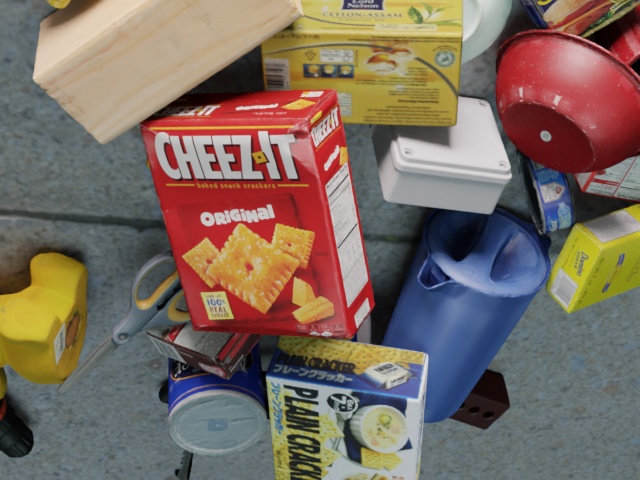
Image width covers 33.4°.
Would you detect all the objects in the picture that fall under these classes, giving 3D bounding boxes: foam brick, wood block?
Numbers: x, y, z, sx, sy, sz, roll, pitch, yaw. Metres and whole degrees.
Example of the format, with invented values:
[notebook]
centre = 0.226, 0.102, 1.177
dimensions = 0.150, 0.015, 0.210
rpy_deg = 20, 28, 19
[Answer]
[foam brick]
centre = 0.180, 0.185, 1.280
dimensions = 0.078, 0.051, 0.053
rpy_deg = 20, 127, -24
[wood block]
centre = -0.126, -0.181, 0.877
dimensions = 0.206, 0.091, 0.090
rpy_deg = -30, 130, 18

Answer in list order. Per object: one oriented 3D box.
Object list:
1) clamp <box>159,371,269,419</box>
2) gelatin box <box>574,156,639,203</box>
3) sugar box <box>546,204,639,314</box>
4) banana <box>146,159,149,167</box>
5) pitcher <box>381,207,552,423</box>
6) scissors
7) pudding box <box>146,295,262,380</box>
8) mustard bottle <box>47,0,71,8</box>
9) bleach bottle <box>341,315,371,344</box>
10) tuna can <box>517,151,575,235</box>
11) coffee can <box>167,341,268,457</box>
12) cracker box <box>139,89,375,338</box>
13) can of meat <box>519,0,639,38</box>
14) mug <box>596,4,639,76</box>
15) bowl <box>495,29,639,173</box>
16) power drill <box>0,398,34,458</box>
[clamp]
centre = -0.100, 0.182, 1.234
dimensions = 0.172, 0.039, 0.120
rpy_deg = -29, 134, 34
[gelatin box]
centre = 0.307, -0.082, 1.068
dimensions = 0.073, 0.030, 0.089
rpy_deg = 8, 131, -17
[sugar box]
centre = 0.318, 0.010, 1.095
dimensions = 0.175, 0.048, 0.093
rpy_deg = -14, 139, -30
[banana]
centre = -0.064, -0.085, 1.013
dimensions = 0.198, 0.037, 0.069
rpy_deg = -19, 114, 8
[pitcher]
centre = 0.147, 0.083, 1.142
dimensions = 0.149, 0.145, 0.243
rpy_deg = 15, 133, -5
[scissors]
centre = -0.177, 0.093, 1.065
dimensions = 0.096, 0.016, 0.202
rpy_deg = 19, 119, -31
[pudding box]
centre = -0.111, 0.085, 1.089
dimensions = 0.114, 0.090, 0.039
rpy_deg = 15, 147, 40
[mustard bottle]
centre = -0.170, -0.260, 0.821
dimensions = 0.096, 0.058, 0.192
rpy_deg = 15, 129, -28
[bleach bottle]
centre = 0.018, 0.103, 1.177
dimensions = 0.102, 0.068, 0.251
rpy_deg = -10, 135, 6
[tuna can]
centre = 0.222, -0.050, 1.047
dimensions = 0.034, 0.086, 0.086
rpy_deg = -16, 132, 4
[coffee can]
centre = -0.112, 0.144, 1.142
dimensions = 0.102, 0.140, 0.103
rpy_deg = -4, 133, -4
[cracker box]
centre = -0.053, -0.019, 0.937
dimensions = 0.164, 0.072, 0.214
rpy_deg = 2, 120, 24
[can of meat]
centre = 0.217, -0.222, 0.910
dimensions = 0.102, 0.057, 0.083
rpy_deg = -29, 132, 18
[mug]
centre = 0.309, -0.165, 0.957
dimensions = 0.117, 0.081, 0.093
rpy_deg = -14, 132, 5
[bowl]
centre = 0.215, -0.109, 0.948
dimensions = 0.162, 0.055, 0.162
rpy_deg = 31, 158, 14
[power drill]
centre = -0.446, 0.215, 1.219
dimensions = 0.188, 0.057, 0.184
rpy_deg = -25, 127, 11
